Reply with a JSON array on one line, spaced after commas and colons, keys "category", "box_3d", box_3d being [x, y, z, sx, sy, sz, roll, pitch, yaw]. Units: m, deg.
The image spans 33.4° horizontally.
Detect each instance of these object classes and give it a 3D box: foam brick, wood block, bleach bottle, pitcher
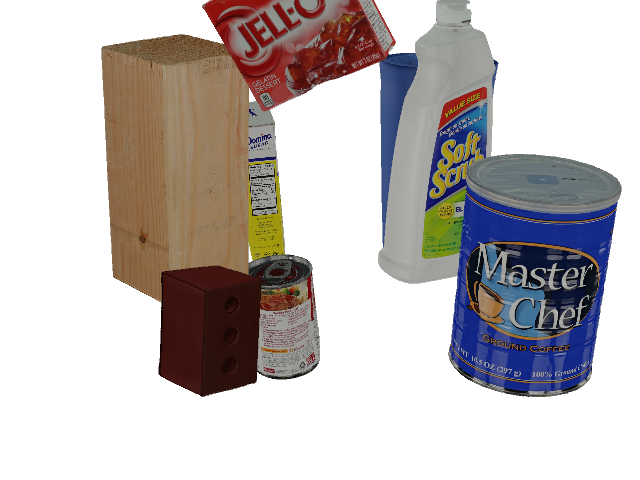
[{"category": "foam brick", "box_3d": [-0.078, 0.061, 0.751, 0.052, 0.078, 0.051, -9, 17, -43]}, {"category": "wood block", "box_3d": [-0.122, -0.062, 0.907, 0.091, 0.206, 0.090, 22, 30, 40]}, {"category": "bleach bottle", "box_3d": [0.108, -0.091, 0.974, 0.102, 0.251, 0.068, -10, 24, -25]}, {"category": "pitcher", "box_3d": [0.127, -0.091, 1.224, 0.149, 0.243, 0.145, -10, 20, -32]}]

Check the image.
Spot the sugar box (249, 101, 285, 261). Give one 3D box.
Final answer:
[{"category": "sugar box", "box_3d": [-0.074, -0.072, 1.294, 0.048, 0.176, 0.093, -9, 25, -6]}]

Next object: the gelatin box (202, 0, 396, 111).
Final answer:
[{"category": "gelatin box", "box_3d": [-0.013, -0.124, 0.615, 0.089, 0.073, 0.030, -19, 22, 28]}]

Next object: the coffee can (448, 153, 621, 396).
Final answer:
[{"category": "coffee can", "box_3d": [0.146, 0.022, 0.740, 0.103, 0.140, 0.103, 2, 22, -1]}]

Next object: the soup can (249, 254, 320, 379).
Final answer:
[{"category": "soup can", "box_3d": [-0.037, 0.073, 1.025, 0.068, 0.102, 0.068, -5, 25, 2]}]
